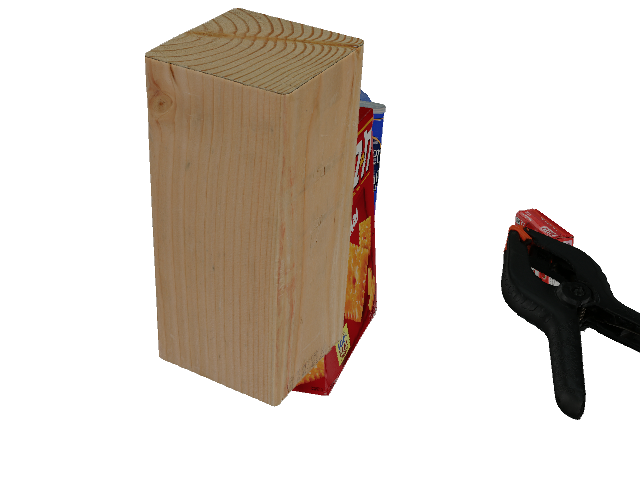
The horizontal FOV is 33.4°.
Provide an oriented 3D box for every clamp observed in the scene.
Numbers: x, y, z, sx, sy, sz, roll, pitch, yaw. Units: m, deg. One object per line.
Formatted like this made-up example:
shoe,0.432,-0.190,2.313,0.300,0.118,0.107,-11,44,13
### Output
clamp,0.193,0.050,0.766,0.120,0.039,0.171,-4,45,-20

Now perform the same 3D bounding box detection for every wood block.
wood block,-0.039,-0.018,0.632,0.091,0.206,0.090,19,36,24

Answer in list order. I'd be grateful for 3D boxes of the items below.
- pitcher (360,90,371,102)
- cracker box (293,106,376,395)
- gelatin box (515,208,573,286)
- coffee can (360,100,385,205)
pitcher,-0.030,-0.107,1.373,0.144,0.243,0.149,3,22,-17
cracker box,-0.001,0.004,0.955,0.072,0.214,0.164,7,28,18
gelatin box,0.237,0.020,1.147,0.030,0.089,0.073,-11,29,-18
coffee can,0.013,-0.079,1.146,0.103,0.140,0.103,4,12,-1
